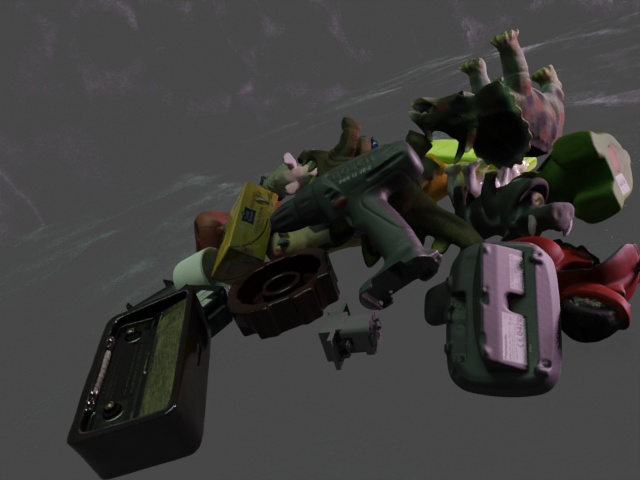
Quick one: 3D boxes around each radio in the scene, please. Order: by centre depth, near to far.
[{"bbox_3d":[-0.208,0.163,0.652,0.131,0.073,0.230,-20,28,3],"label":"radio"}]

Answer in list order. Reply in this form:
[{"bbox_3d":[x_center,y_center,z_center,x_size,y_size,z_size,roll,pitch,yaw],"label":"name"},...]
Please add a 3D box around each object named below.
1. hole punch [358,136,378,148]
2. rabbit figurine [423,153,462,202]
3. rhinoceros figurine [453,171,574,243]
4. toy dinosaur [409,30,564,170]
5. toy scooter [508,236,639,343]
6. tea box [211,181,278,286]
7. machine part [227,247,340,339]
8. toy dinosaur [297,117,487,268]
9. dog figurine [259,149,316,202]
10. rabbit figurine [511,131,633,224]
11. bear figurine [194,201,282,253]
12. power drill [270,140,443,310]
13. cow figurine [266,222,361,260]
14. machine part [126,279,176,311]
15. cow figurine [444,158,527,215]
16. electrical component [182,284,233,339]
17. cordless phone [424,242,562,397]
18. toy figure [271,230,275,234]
[{"bbox_3d":[0.068,-0.146,1.110,0.092,0.115,0.142,15,48,-17],"label":"hole punch"},{"bbox_3d":[0.213,-0.097,0.964,0.173,0.121,0.162,-7,10,-3],"label":"rabbit figurine"},{"bbox_3d":[0.255,-0.037,0.731,0.073,0.112,0.190,2,-3,-22],"label":"rhinoceros figurine"},{"bbox_3d":[0.314,-0.190,0.838,0.404,0.192,0.131,1,-13,-43],"label":"toy dinosaur"},{"bbox_3d":[0.270,0.036,0.568,0.135,0.075,0.184,-25,23,-12],"label":"toy scooter"},{"bbox_3d":[-0.132,-0.009,0.952,0.098,0.068,0.170,-54,22,40],"label":"tea box"},{"bbox_3d":[-0.054,0.078,0.804,0.179,0.056,0.179,-19,20,7],"label":"machine part"},{"bbox_3d":[0.097,-0.060,0.804,0.472,0.105,0.198,27,83,46],"label":"toy dinosaur"},{"bbox_3d":[-0.052,-0.148,1.363,0.172,0.121,0.190,8,-9,-19],"label":"dog figurine"},{"bbox_3d":[0.343,-0.090,0.778,0.170,0.121,0.159,-22,9,45],"label":"rabbit figurine"},{"bbox_3d":[-0.156,-0.015,1.106,0.196,0.131,0.120,-9,15,-24],"label":"bear figurine"},{"bbox_3d":[0.052,-0.013,0.710,0.232,0.086,0.207,-33,50,14],"label":"power drill"},{"bbox_3d":[-0.002,-0.003,0.933,0.195,0.085,0.127,-17,14,8],"label":"cow figurine"},{"bbox_3d":[-0.290,0.105,0.994,0.084,0.039,0.139,9,32,40],"label":"machine part"},{"bbox_3d":[0.282,-0.088,0.883,0.167,0.098,0.068,-10,8,-31],"label":"cow figurine"},{"bbox_3d":[-0.201,0.121,0.832,0.134,0.058,0.115,0,30,44],"label":"electrical component"},{"bbox_3d":[0.152,0.087,0.552,0.089,0.146,0.184,13,-23,-16],"label":"cordless phone"},{"bbox_3d":[-0.027,-0.020,1.030,0.155,0.064,0.057,-15,-16,2],"label":"toy figure"}]
